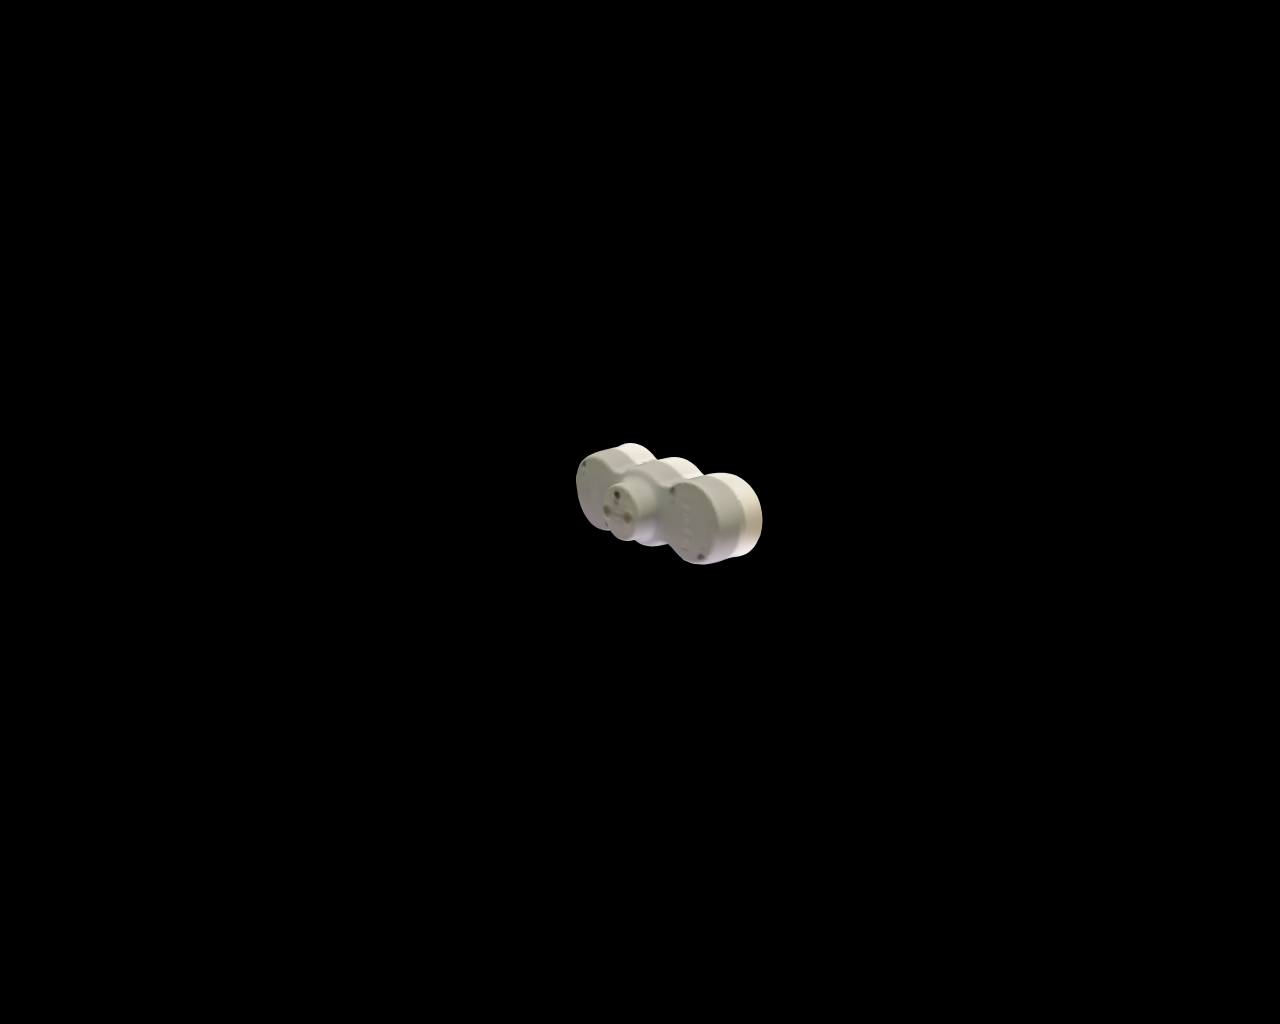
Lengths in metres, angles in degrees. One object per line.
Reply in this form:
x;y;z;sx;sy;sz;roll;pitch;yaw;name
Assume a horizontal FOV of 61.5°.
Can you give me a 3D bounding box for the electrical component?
0.001;-0.003;0.650;0.074;0.052;0.138;-14;22;-38;electrical component
